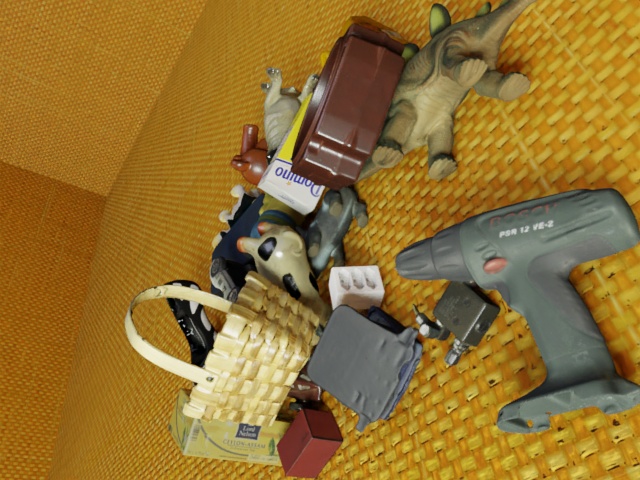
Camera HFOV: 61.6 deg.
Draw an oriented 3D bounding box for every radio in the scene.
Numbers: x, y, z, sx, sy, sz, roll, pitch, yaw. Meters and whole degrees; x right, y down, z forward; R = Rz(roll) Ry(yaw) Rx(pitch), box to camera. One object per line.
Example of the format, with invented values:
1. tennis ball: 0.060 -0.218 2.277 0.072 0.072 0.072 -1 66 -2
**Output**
1. radio: -0.141 0.023 1.085 0.229 0.073 0.131 -44 39 40

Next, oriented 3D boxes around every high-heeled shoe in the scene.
1. high-heeled shoe: -0.278 0.205 1.124 0.086 0.145 0.249 -33 43 48

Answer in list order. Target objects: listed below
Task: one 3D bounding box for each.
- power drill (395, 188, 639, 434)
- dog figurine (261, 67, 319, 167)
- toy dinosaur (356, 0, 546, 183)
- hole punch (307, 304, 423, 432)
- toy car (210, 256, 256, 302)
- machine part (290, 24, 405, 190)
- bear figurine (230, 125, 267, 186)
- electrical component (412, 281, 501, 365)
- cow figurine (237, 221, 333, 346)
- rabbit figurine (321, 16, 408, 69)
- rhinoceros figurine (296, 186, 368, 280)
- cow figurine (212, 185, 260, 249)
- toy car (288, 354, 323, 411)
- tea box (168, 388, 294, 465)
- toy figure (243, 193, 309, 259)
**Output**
1. power drill: 0.179 0.063 0.488 0.232 0.086 0.207 -25 47 31
2. dog figurine: -0.061 -0.190 0.977 0.172 0.121 0.190 58 -142 -81
3. toy dinosaur: 0.135 -0.178 0.723 0.471 0.105 0.198 -42 31 46
4. hole punch: 0.064 0.148 0.665 0.116 0.092 0.142 32 99 31
5. toy car: -0.135 0.085 0.914 0.056 0.073 0.202 -65 31 12
6. machine part: 0.030 -0.178 0.749 0.201 0.087 0.201 -177 108 -80
7. bear figurine: -0.114 -0.168 1.063 0.196 0.120 0.132 -171 96 -85
8. electrical component: 0.148 0.075 0.591 0.102 0.045 0.078 -58 30 19
9. cow figurine: -0.035 0.071 0.798 0.127 0.085 0.194 4 118 45
10. rabbit figurine: 0.055 -0.280 0.905 0.162 0.122 0.173 -123 39 -48
11. rhinoceros figurine: -0.002 -0.003 0.863 0.190 0.073 0.112 -59 32 18
12. cow figurine: -0.179 -0.032 1.190 0.167 0.068 0.098 -62 36 14
13. toy car: -0.058 0.215 0.845 0.202 0.053 0.089 -8 63 59
14. tea box: -0.127 0.278 0.799 0.098 0.169 0.068 11 84 60
15. toy figure: -0.066 -0.032 0.952 0.089 0.082 0.180 -15 33 37
